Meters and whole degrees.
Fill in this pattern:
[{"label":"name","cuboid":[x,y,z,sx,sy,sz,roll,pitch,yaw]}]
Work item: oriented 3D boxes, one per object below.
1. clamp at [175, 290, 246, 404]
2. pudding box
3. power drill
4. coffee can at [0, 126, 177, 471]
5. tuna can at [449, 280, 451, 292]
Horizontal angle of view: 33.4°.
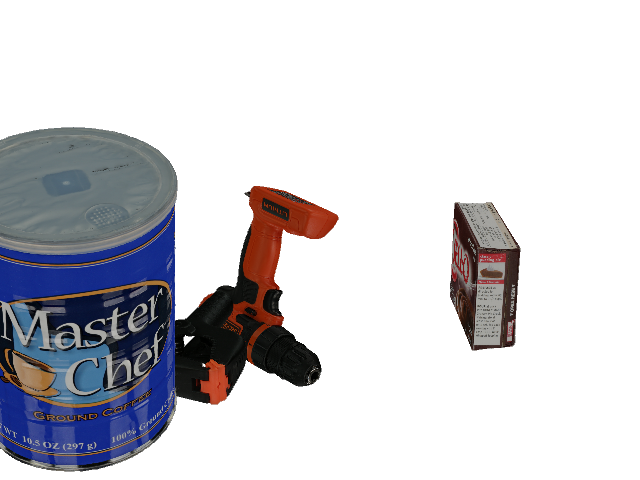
[{"label":"clamp","cuboid":[-0.110,0.081,0.857,0.164,0.036,0.210,-11,16,-31]},{"label":"pudding box","cuboid":[0.135,0.027,0.886,0.039,0.090,0.113,-3,21,-4]},{"label":"power drill","cuboid":[-0.047,0.047,1.162,0.185,0.188,0.057,27,11,38]},{"label":"coffee can","cuboid":[-0.123,0.029,0.533,0.103,0.140,0.103,3,34,-3]},{"label":"tuna can","cuboid":[0.184,0.074,1.230,0.033,0.086,0.086,-27,5,-9]}]
